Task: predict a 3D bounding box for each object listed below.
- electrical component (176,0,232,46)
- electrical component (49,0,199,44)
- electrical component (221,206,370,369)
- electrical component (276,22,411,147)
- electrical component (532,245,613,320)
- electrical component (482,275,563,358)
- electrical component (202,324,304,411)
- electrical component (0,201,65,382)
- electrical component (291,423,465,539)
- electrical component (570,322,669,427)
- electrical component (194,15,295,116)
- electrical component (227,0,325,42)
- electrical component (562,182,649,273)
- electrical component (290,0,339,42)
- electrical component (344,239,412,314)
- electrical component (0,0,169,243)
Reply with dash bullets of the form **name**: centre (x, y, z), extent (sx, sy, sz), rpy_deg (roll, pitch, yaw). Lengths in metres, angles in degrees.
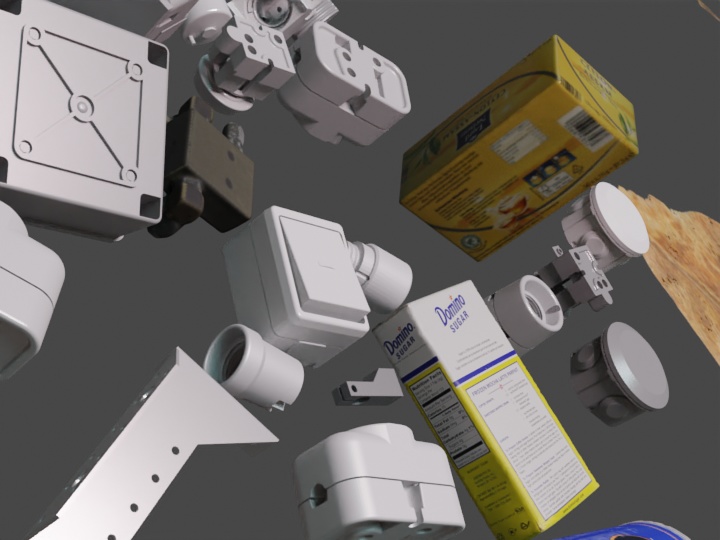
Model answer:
- **electrical component**: centre (-0.121, -0.197, 0.767), extent (0.040, 0.040, 0.078), rpy_deg (-5, 65, -51)
- **electrical component**: centre (-0.177, -0.196, 0.656), extent (0.150, 0.089, 0.061), rpy_deg (48, 34, -8)
- **electrical component**: centre (-0.040, 0.004, 0.668), extent (0.062, 0.061, 0.096), rpy_deg (14, 50, -43)
- **electrical component**: centre (-0.016, -0.137, 0.821), extent (0.095, 0.059, 0.053), rpy_deg (23, 44, -37)
- **electrical component**: centre (0.176, 0.013, 0.919), extent (0.048, 0.055, 0.066), rpy_deg (-14, 71, -53)
- **electrical component**: centre (0.127, 0.036, 0.849), extent (0.055, 0.047, 0.055), rpy_deg (30, 40, -30)
- **electrical component**: centre (-0.061, 0.058, 0.617), extent (0.046, 0.040, 0.040), rpy_deg (32, 39, -37)
- **electrical component**: centre (-0.190, 0.001, 0.499), extent (0.095, 0.054, 0.059), rpy_deg (34, 39, -26)
- **electrical component**: centre (0.010, 0.127, 0.625), extent (0.095, 0.054, 0.059), rpy_deg (16, 49, -42)
- **electrical component**: centre (0.219, 0.089, 0.909), extent (0.080, 0.051, 0.080), rpy_deg (30, 40, -30)
- **electrical component**: centre (-0.083, -0.140, 0.748), extent (0.066, 0.055, 0.048), rpy_deg (10, 53, -45)
- **electrical component**: centre (-0.063, -0.197, 0.811), extent (0.042, 0.081, 0.064), rpy_deg (52, 12, -3)
- **electrical component**: centre (0.239, -0.041, 1.046), extent (0.080, 0.051, 0.080), rpy_deg (30, 40, -30)
- **electrical component**: centre (-0.053, -0.217, 0.862), extent (0.081, 0.043, 0.043), rpy_deg (50, 34, -6)
- **electrical component**: centre (0.000, 0.000, 0.737), extent (0.078, 0.040, 0.040), rpy_deg (30, 41, -30)
- **electrical component**: centre (-0.162, -0.079, 0.574), extent (0.109, 0.056, 0.108), rpy_deg (14, 70, -43)
